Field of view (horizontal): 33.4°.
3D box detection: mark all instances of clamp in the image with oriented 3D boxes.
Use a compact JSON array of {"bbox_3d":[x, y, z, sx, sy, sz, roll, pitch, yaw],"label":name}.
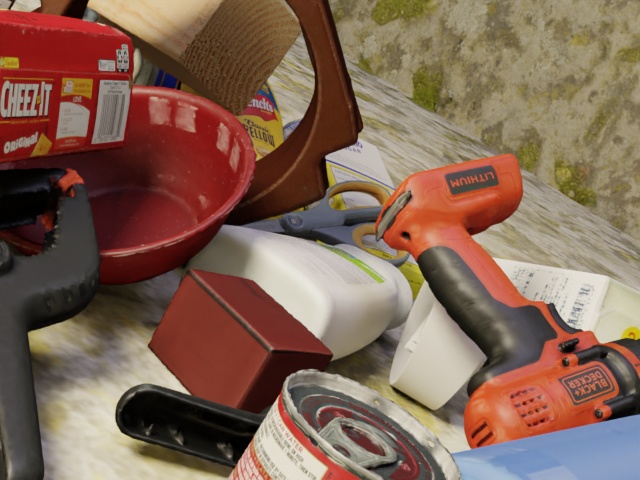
[{"bbox_3d":[-0.146,0.023,0.456,0.164,0.036,0.209,34,27,6],"label":"clamp"},{"bbox_3d":[-0.018,0.100,0.502,0.120,0.039,0.171,39,10,16],"label":"clamp"}]

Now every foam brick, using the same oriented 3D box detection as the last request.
[{"bbox_3d":[-0.042,0.059,0.569,0.052,0.051,0.078,13,20,-49],"label":"foam brick"}]

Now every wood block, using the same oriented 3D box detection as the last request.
[{"bbox_3d":[-0.126,-0.194,0.860,0.206,0.090,0.090,35,-2,36],"label":"wood block"}]

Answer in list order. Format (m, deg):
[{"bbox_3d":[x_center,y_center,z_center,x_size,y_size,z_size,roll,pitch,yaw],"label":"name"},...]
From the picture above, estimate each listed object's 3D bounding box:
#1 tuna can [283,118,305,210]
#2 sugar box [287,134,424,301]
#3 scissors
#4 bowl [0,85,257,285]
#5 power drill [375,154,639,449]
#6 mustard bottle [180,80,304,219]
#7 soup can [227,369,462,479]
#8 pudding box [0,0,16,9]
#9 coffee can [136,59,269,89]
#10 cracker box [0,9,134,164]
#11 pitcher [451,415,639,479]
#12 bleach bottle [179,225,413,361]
[{"bbox_3d":[-0.013,-0.073,1.034,0.086,0.086,0.034,19,19,-38],"label":"tuna can"},{"bbox_3d":[0.031,-0.028,0.948,0.093,0.048,0.176,21,33,-36],"label":"sugar box"},{"bbox_3d":[-0.005,0.001,0.828,0.201,0.016,0.096,-22,64,-42],"label":"scissors"},{"bbox_3d":[-0.117,-0.024,0.617,0.162,0.055,0.162,0,40,0],"label":"bowl"},{"bbox_3d":[0.133,0.036,0.654,0.184,0.057,0.188,-12,59,-34],"label":"power drill"},{"bbox_3d":[-0.072,-0.101,0.903,0.096,0.058,0.191,19,46,-39],"label":"mustard bottle"},{"bbox_3d":[-0.006,0.105,0.368,0.068,0.102,0.068,28,13,-8],"label":"soup can"},{"bbox_3d":[-0.257,-0.130,0.676,0.090,0.113,0.039,36,11,22],"label":"pudding box"},{"bbox_3d":[-0.131,-0.141,0.996,0.140,0.103,0.103,16,19,-45],"label":"coffee can"},{"bbox_3d":[-0.223,-0.089,0.542,0.214,0.072,0.164,10,10,11],"label":"cracker box"},{"bbox_3d":[0.116,0.143,0.475,0.242,0.149,0.145,9,40,-49],"label":"pitcher"},{"bbox_3d":[0.010,0.040,0.729,0.103,0.068,0.250,37,13,22],"label":"bleach bottle"}]
